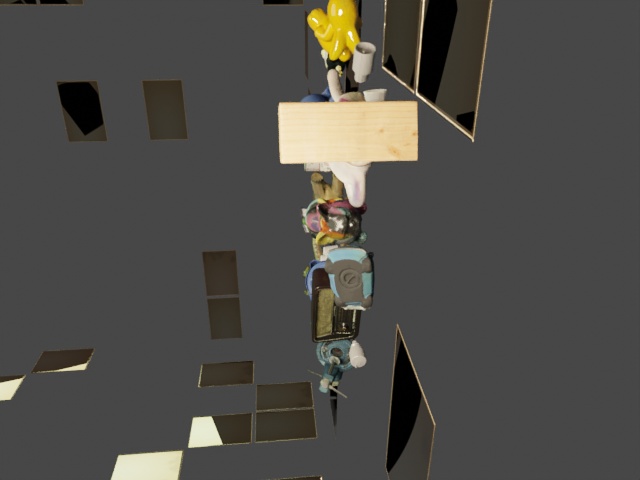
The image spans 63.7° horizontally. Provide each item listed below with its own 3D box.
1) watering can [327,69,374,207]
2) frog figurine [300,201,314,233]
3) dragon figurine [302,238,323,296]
[{"bbox_3d":[0.057,-0.246,1.102,0.222,0.104,0.351,114,147,-78],"label":"watering can"},{"bbox_3d":[0.006,-0.102,2.032,0.157,0.121,0.140,-29,46,43],"label":"frog figurine"},{"bbox_3d":[0.019,0.172,1.955,0.248,0.122,0.401,-119,20,-54],"label":"dragon figurine"}]
